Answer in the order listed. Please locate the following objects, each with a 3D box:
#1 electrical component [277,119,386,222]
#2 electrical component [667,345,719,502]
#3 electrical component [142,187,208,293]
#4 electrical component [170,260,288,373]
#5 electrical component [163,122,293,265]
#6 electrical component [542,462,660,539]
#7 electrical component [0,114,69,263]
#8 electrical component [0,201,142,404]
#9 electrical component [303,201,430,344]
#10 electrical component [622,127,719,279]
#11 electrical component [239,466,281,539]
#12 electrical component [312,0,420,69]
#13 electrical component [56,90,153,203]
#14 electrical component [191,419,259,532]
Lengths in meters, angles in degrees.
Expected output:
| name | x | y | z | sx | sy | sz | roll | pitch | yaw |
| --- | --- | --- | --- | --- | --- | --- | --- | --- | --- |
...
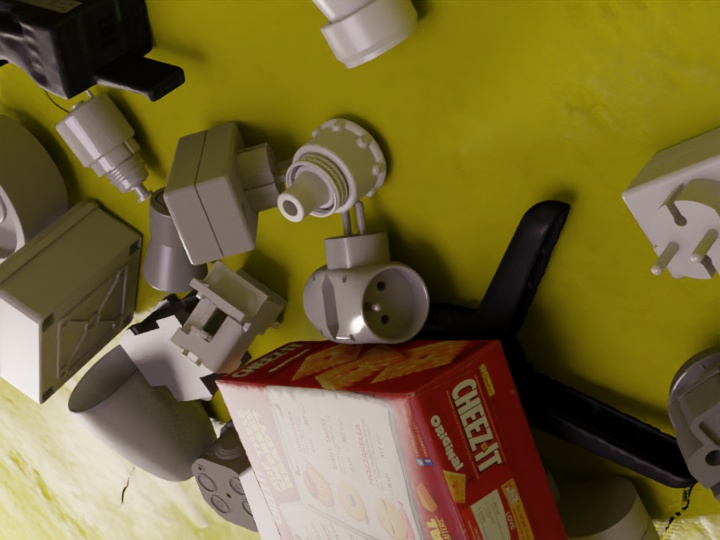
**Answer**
| name | x | y | z | sx | sy | sz | roll | pitch | yaw |
| --- | --- | --- | --- | --- | --- | --- | --- | --- | --- |
| electrical component | -0.019 | -0.049 | 0.580 | 0.048 | 0.062 | 0.048 | 24 | 136 | 25 |
| electrical component | 0.176 | 0.071 | 0.498 | 0.058 | 0.057 | 0.078 | -40 | 111 | 19 |
| electrical component | -0.122 | -0.023 | 0.713 | 0.044 | 0.044 | 0.065 | 28 | 133 | 21 |
| electrical component | -0.087 | 0.033 | 0.701 | 0.042 | 0.063 | 0.081 | 35 | -178 | 14 |
| electrical component | -0.065 | -0.050 | 0.619 | 0.076 | 0.083 | 0.047 | -15 | 119 | 6 |
| electrical component | 0.103 | 0.140 | 0.643 | 0.138 | 0.052 | 0.073 | -10 | 116 | 46 |
| electrical component | -0.261 | -0.063 | 0.785 | 0.108 | 0.060 | 0.108 | 24 | 136 | 25 |
| electrical component | -0.216 | 0.023 | 0.783 | 0.056 | 0.108 | 0.108 | 32 | 139 | 12 |
| electrical component | 0.000 | 0.000 | 0.615 | 0.077 | 0.043 | 0.079 | 2 | 100 | 63 |
| electrical component | 0.145 | -0.022 | 0.445 | 0.066 | 0.077 | 0.047 | -23 | 106 | 49 |
| electrical component | -0.038 | 0.160 | 0.763 | 0.061 | 0.062 | 0.096 | -42 | 65 | 51 |
| electrical component | -0.003 | -0.130 | 0.508 | 0.045 | 0.045 | 0.055 | -12 | 115 | 47 |
| electrical component | -0.163 | -0.078 | 0.700 | 0.040 | 0.040 | 0.078 | -21 | 108 | 49 |
| electrical component | -0.086 | 0.157 | 0.828 | 0.080 | 0.051 | 0.080 | 24 | 136 | 25 |
